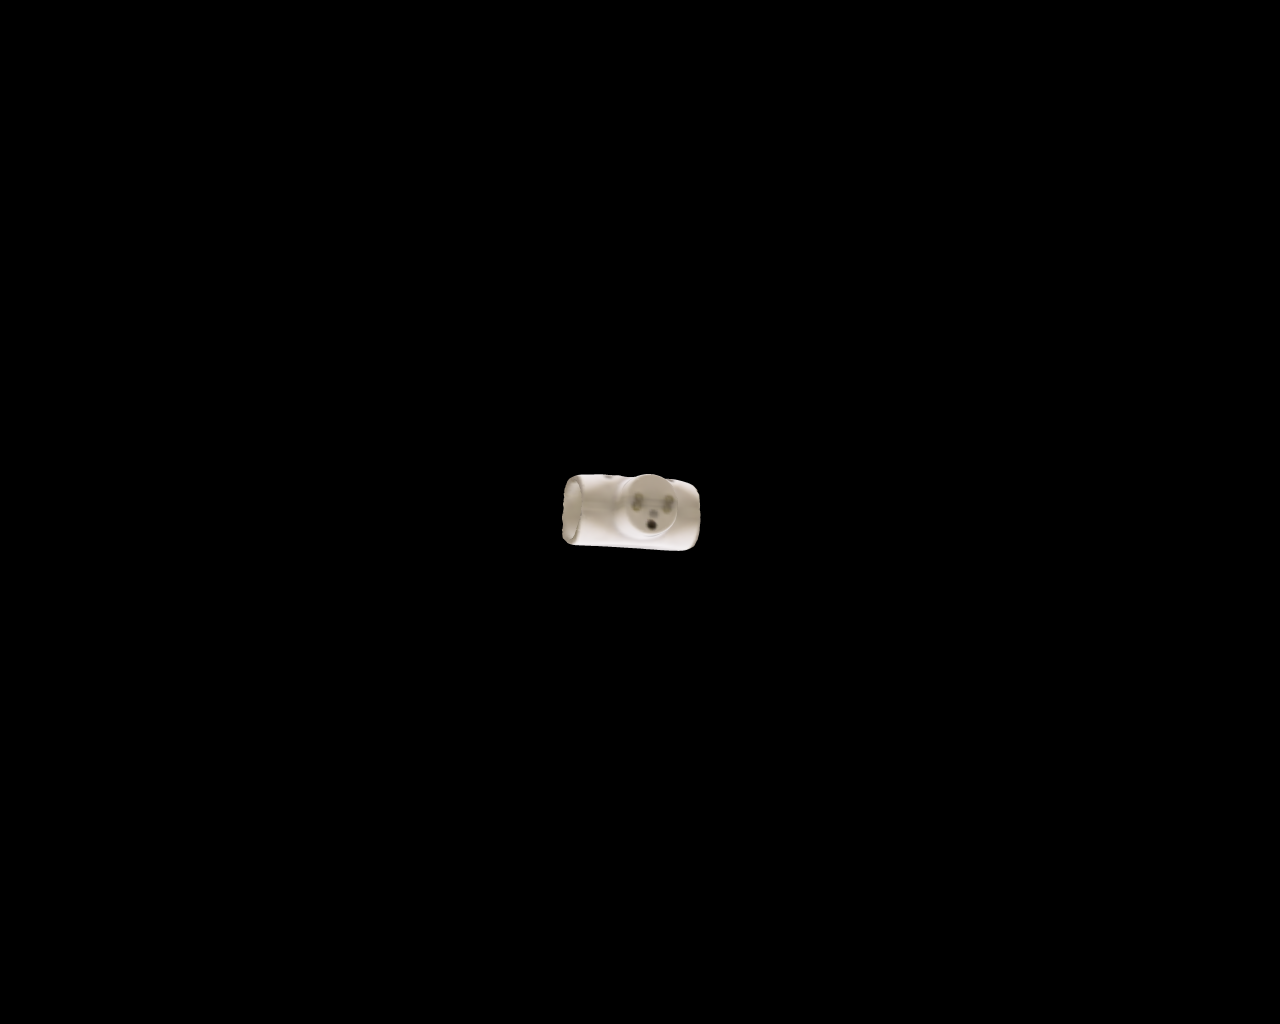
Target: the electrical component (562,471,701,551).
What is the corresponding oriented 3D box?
[{"bbox_3d":[0.001,-0.003,0.650,0.077,0.044,0.079,4,-11,-20],"label":"electrical component"}]
